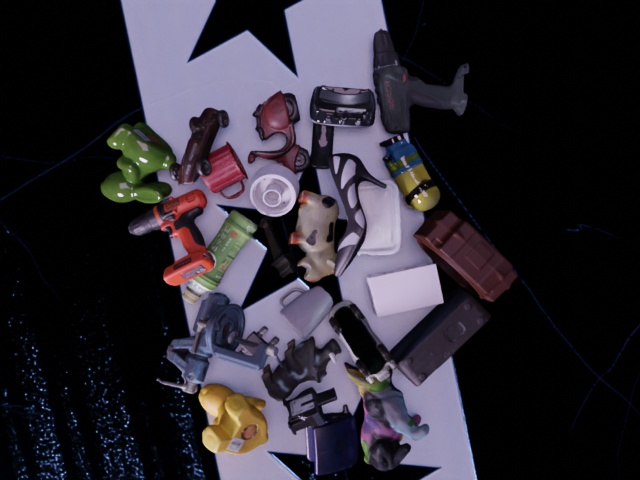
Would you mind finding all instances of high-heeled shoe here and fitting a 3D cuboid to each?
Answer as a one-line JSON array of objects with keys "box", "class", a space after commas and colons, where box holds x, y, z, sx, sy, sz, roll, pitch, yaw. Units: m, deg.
[{"box": [0.039, -0.059, 1.129, 0.145, 0.086, 0.248, 25, 87, 11], "class": "high-heeled shoe"}]

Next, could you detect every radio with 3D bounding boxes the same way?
[{"box": [0.257, 0.208, 1.171, 0.229, 0.131, 0.073, -45, 91, -2], "class": "radio"}]

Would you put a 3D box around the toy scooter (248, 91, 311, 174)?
[{"box": [-0.102, -0.228, 1.178, 0.135, 0.075, 0.183, -12, 96, -1], "class": "toy scooter"}]

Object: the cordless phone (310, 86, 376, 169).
[{"box": [0.047, -0.246, 1.192, 0.147, 0.089, 0.184, 4, 102, -4], "class": "cordless phone"}]

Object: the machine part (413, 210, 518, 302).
[{"box": [0.300, 0.033, 1.136, 0.201, 0.201, 0.087, 43, 92, -3], "class": "machine part"}]

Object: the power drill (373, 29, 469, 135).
[{"box": [0.221, -0.352, 1.190, 0.207, 0.086, 0.231, -1, 92, -7], "class": "power drill"}]

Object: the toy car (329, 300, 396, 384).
[{"box": [0.088, 0.216, 1.159, 0.073, 0.056, 0.202, -35, 57, -1], "class": "toy car"}]

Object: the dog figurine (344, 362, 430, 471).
[{"box": [0.119, 0.369, 1.182, 0.219, 0.108, 0.191, 44, 91, 2], "class": "dog figurine"}]

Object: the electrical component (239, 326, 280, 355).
[{"box": [-0.140, 0.240, 1.206, 0.063, 0.021, 0.094, 45, 88, -3], "class": "electrical component"}]

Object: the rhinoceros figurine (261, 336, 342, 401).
[{"box": [-0.041, 0.279, 1.186, 0.190, 0.073, 0.112, -38, 91, -2], "class": "rhinoceros figurine"}]

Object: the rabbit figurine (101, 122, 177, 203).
[{"box": [-0.393, -0.146, 1.160, 0.159, 0.121, 0.170, 37, 107, -9], "class": "rabbit figurine"}]

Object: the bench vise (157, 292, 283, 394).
[{"box": [-0.202, 0.228, 1.131, 0.241, 0.128, 0.223, 10, 63, 25], "class": "bench vise"}]

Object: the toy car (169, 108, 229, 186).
[{"box": [-0.256, -0.201, 1.129, 0.089, 0.053, 0.202, -2, 54, 25], "class": "toy car"}]

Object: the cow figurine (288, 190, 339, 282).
[{"box": [-0.002, -0.004, 1.181, 0.127, 0.085, 0.194, 11, 84, -6], "class": "cow figurine"}]

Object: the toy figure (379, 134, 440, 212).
[{"box": [0.197, -0.146, 1.185, 0.082, 0.089, 0.180, -26, 94, 5], "class": "toy figure"}]

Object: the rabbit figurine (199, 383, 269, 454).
[{"box": [-0.186, 0.363, 1.151, 0.162, 0.173, 0.122, 25, 90, -48], "class": "rabbit figurine"}]

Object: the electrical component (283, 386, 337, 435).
[{"box": [-0.016, 0.357, 1.152, 0.119, 0.075, 0.047, -24, 129, -1], "class": "electrical component"}]

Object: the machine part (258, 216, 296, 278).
[{"box": [-0.095, 0.014, 1.178, 0.039, 0.084, 0.139, -20, 83, -23], "class": "machine part"}]

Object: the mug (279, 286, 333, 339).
[{"box": [-0.030, 0.148, 1.190, 0.107, 0.080, 0.110, -39, 54, -13], "class": "mug"}]

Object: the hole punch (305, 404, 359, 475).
[{"box": [0.029, 0.446, 1.186, 0.116, 0.092, 0.142, -4, 88, -6], "class": "hole punch"}]
